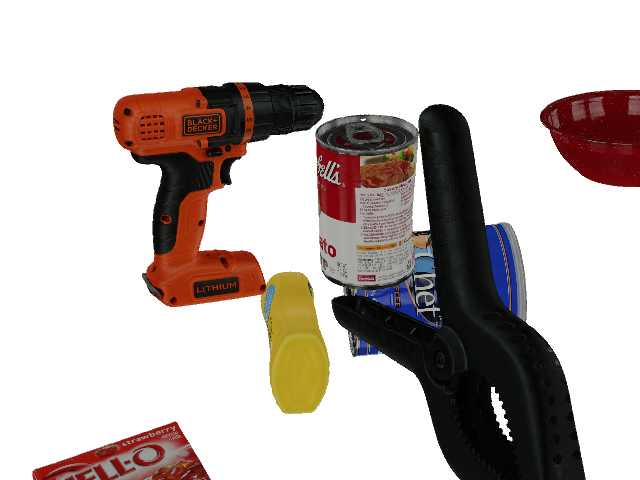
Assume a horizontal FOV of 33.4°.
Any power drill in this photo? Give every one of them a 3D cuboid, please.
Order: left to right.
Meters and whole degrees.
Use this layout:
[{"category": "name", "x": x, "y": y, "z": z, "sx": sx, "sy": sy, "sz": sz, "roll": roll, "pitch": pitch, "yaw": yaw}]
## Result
[{"category": "power drill", "x": -0.085, "y": -0.043, "z": 0.921, "sx": 0.184, "sy": 0.188, "sz": 0.057, "roll": -7, "pitch": 21, "yaw": -22}]

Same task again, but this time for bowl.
[{"category": "bowl", "x": 0.283, "y": -0.090, "z": 0.977, "sx": 0.162, "sy": 0.055, "sz": 0.162, "roll": -4, "pitch": 24, "yaw": 1}]

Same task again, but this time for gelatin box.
[{"category": "gelatin box", "x": -0.108, "y": 0.143, "z": 0.594, "sx": 0.089, "sy": 0.030, "sz": 0.073, "roll": -16, "pitch": 28, "yaw": -20}]

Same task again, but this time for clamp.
[{"category": "clamp", "x": 0.074, "y": 0.047, "z": 0.529, "sx": 0.036, "sy": 0.165, "sz": 0.210, "roll": -7, "pitch": 44, "yaw": -27}]

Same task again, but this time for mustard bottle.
[{"category": "mustard bottle", "x": -0.030, "y": 0.087, "z": 1.104, "sx": 0.058, "sy": 0.096, "sz": 0.191, "roll": -3, "pitch": 27, "yaw": -6}]

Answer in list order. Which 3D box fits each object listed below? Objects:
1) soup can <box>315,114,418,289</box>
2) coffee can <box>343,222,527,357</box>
[{"category": "soup can", "x": 0.032, "y": -0.026, "z": 0.723, "sx": 0.068, "sy": 0.102, "sz": 0.068, "roll": -2, "pitch": 27, "yaw": 1}, {"category": "coffee can", "x": 0.092, "y": 0.041, "z": 0.898, "sx": 0.140, "sy": 0.103, "sz": 0.103, "roll": -5, "pitch": 0, "yaw": -2}]
